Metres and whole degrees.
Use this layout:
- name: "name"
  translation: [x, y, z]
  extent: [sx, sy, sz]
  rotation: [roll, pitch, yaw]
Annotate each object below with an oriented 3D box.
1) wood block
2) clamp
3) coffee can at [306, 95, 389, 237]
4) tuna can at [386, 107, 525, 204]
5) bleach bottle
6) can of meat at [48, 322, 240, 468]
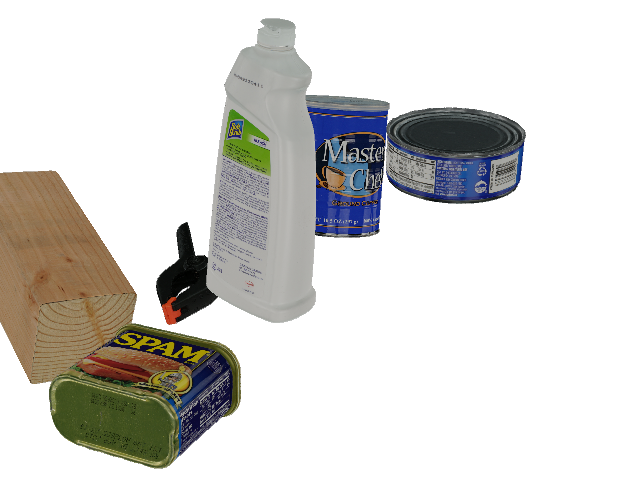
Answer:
- name: "wood block"
  translation: [-0.258, 0.027, 0.998]
  extent: [0.090, 0.091, 0.206]
  rotation: [-6, 38, -34]
- name: "clamp"
  translation: [-0.131, 0.033, 1.248]
  extent: [0.120, 0.039, 0.171]
  rotation: [-6, 38, 18]
- name: "coffee can"
  translation: [0.018, -0.082, 1.150]
  extent: [0.103, 0.140, 0.103]
  rotation: [4, 12, -1]
- name: "tuna can"
  translation: [0.084, -0.054, 0.667]
  extent: [0.086, 0.034, 0.086]
  rotation: [0, 25, 0]
- name: "bleach bottle"
  translation: [-0.042, -0.061, 0.914]
  extent: [0.103, 0.251, 0.067]
  rotation: [23, 30, 30]
- name: "can of meat"
  translation: [-0.117, 0.103, 0.714]
  extent: [0.102, 0.057, 0.083]
  rotation: [10, 22, 22]
